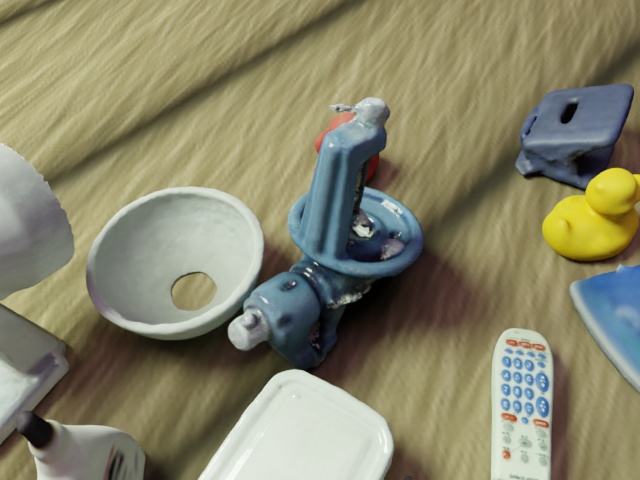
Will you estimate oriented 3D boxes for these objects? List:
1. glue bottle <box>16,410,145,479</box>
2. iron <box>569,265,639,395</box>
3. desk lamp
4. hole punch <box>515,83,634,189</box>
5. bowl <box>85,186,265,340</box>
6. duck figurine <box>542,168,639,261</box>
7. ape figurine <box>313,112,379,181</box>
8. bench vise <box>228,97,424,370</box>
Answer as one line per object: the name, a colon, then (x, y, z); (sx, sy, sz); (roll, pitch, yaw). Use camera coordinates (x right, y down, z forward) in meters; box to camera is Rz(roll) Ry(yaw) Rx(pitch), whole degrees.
glue bottle: (-0.168, 0.157, 0.400); (0.037, 0.173, 0.078); (-4, 53, 1)
iron: (0.325, 0.080, 0.445); (0.119, 0.141, 0.257); (-38, 60, -22)
desk lamp: (-0.286, 0.054, 0.460); (0.117, 0.214, 0.203); (23, 58, 20)
hole punch: (0.279, -0.123, 0.633); (0.101, 0.091, 0.109); (22, 58, 19)
bowl: (-0.131, 0.032, 0.553); (0.167, 0.075, 0.167); (-2, 53, 3)
duck figurine: (0.277, -0.032, 0.567); (0.104, 0.086, 0.077); (-20, 54, -11)
ape figurine: (0.029, -0.103, 0.634); (0.076, 0.092, 0.077); (-12, 53, -5)
bench vise: (0.015, 0.006, 0.473); (0.121, 0.220, 0.208); (19, 57, 17)
